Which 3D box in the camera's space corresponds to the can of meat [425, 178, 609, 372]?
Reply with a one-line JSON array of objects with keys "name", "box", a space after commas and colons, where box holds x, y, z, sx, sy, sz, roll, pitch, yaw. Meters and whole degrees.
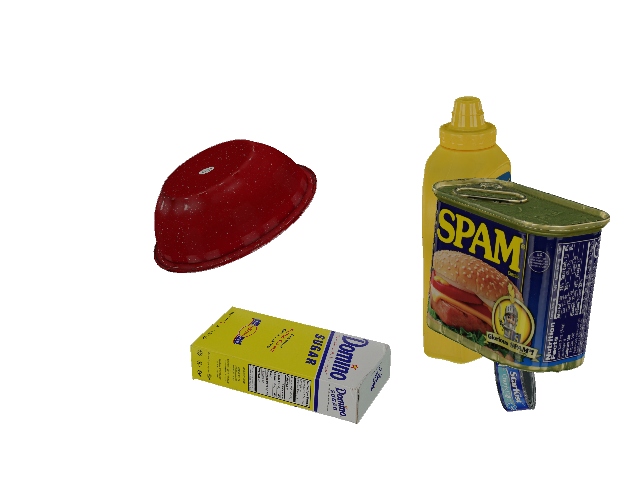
[{"name": "can of meat", "box": [0.104, 0.017, 0.590, 0.057, 0.084, 0.102, -8, 20, -32]}]

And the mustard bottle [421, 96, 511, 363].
[{"name": "mustard bottle", "box": [0.110, -0.012, 0.797, 0.058, 0.192, 0.096, 10, 24, 34]}]

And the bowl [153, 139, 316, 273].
[{"name": "bowl", "box": [-0.087, -0.041, 0.939, 0.162, 0.055, 0.162, -22, 28, 12]}]

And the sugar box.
[{"name": "sugar box", "box": [-0.028, 0.117, 1.037, 0.176, 0.048, 0.093, 9, 26, 21]}]

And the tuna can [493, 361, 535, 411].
[{"name": "tuna can", "box": [0.234, 0.162, 1.285, 0.034, 0.086, 0.086, -10, -3, 19]}]
